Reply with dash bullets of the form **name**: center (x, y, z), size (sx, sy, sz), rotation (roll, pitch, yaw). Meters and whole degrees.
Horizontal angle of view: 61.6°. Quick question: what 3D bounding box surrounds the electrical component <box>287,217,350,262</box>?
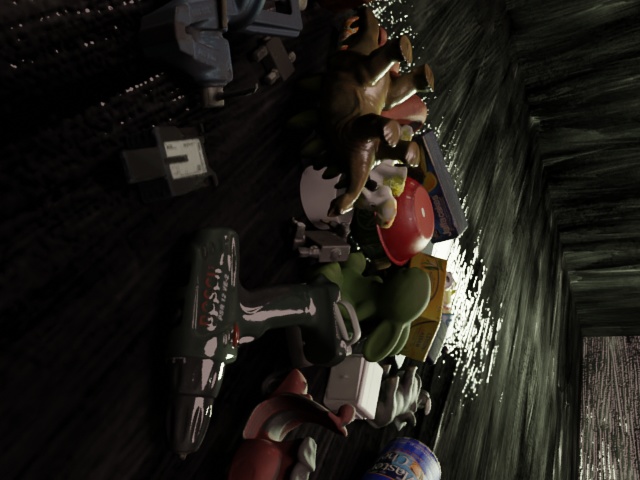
- **electrical component**: center (0.000, -0.002, 0.760), size (0.102, 0.078, 0.045), rotation (2, 108, -29)

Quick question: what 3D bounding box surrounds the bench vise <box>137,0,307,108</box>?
- **bench vise**: center (-0.093, -0.267, 0.630), size (0.240, 0.129, 0.223), rotation (-19, 98, -50)

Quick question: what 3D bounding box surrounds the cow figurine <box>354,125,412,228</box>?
- **cow figurine**: center (0.081, -0.100, 0.804), size (0.068, 0.098, 0.167), rotation (99, 4, -61)

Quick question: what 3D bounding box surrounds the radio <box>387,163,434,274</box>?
- **radio**: center (0.174, -0.045, 1.053), size (0.131, 0.073, 0.230), rotation (54, 40, -35)

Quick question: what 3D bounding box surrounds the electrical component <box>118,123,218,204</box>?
- **electrical component**: center (-0.162, -0.075, 0.543), size (0.119, 0.048, 0.074), rotation (-32, 109, -56)

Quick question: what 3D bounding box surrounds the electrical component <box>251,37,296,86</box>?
- **electrical component**: center (-0.064, -0.259, 0.766), size (0.063, 0.021, 0.094), rotation (62, 37, -28)

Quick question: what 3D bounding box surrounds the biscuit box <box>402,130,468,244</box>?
- **biscuit box**: center (0.209, -0.097, 0.996), size (0.063, 0.059, 0.202), rotation (-36, 106, -54)

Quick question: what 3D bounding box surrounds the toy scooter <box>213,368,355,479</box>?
- **toy scooter**: center (-0.033, 0.226, 0.599), size (0.075, 0.135, 0.184), rotation (58, 40, -35)

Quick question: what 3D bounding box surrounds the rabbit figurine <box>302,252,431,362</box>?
- **rabbit figurine**: center (0.075, 0.092, 0.768), size (0.121, 0.170, 0.159), rotation (4, 79, -57)

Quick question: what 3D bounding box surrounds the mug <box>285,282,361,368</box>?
- **mug**: center (-0.002, 0.107, 0.711), size (0.081, 0.110, 0.107), rotation (-6, 76, -49)

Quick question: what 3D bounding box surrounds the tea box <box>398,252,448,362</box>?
- **tea box**: center (0.165, 0.106, 0.901), size (0.170, 0.068, 0.098), rotation (-63, 168, -52)

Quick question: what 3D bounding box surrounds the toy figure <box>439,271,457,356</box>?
- **toy figure**: center (0.227, 0.139, 1.088), size (0.082, 0.089, 0.180), rotation (15, 79, -72)

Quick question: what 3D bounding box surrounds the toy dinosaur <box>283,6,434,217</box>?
- **toy dinosaur**: center (0.054, -0.216, 0.777), size (0.105, 0.199, 0.471), rotation (49, 45, -41)

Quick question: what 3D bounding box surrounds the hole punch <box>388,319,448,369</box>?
- **hole punch**: center (0.169, 0.162, 0.984), size (0.142, 0.092, 0.115), rotation (-49, 120, -46)

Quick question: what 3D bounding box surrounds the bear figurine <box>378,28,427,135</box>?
- **bear figurine**: center (0.108, -0.276, 0.981), size (0.132, 0.120, 0.196), rotation (-22, 73, -16)

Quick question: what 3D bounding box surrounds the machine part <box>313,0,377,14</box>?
- **machine part**: center (0.052, -0.473, 0.832), size (0.087, 0.202, 0.201), rotation (0, 83, -62)

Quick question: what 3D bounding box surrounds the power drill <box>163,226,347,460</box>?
- **power drill**: center (-0.072, 0.106, 0.591), size (0.207, 0.086, 0.232), rotation (6, 71, -33)

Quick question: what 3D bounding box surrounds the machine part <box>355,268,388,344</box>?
- **machine part**: center (0.091, 0.109, 0.892), size (0.039, 0.084, 0.139), rotation (39, 37, -15)

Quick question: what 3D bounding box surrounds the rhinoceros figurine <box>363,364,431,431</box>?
- **rhinoceros figurine**: center (0.132, 0.268, 0.911), size (0.190, 0.073, 0.112), rotation (11, 73, -56)
